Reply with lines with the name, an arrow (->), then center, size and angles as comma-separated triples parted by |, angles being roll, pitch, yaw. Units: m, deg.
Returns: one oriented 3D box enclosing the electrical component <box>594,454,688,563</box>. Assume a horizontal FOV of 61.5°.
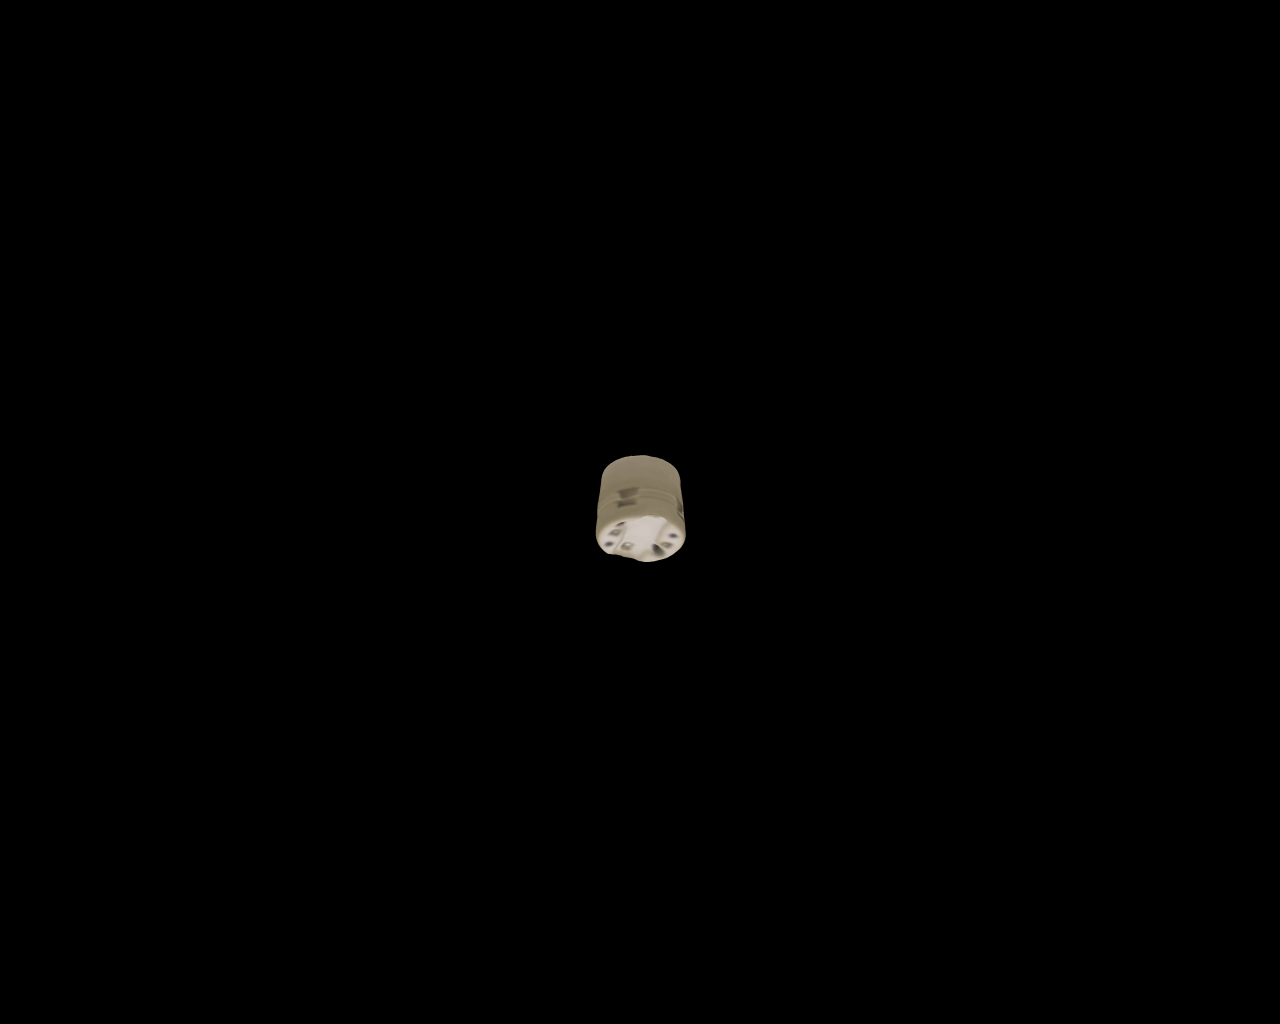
electrical component -> 0.001, -0.003, 0.650 | 0.055, 0.047, 0.055 | 0, -32, 0
